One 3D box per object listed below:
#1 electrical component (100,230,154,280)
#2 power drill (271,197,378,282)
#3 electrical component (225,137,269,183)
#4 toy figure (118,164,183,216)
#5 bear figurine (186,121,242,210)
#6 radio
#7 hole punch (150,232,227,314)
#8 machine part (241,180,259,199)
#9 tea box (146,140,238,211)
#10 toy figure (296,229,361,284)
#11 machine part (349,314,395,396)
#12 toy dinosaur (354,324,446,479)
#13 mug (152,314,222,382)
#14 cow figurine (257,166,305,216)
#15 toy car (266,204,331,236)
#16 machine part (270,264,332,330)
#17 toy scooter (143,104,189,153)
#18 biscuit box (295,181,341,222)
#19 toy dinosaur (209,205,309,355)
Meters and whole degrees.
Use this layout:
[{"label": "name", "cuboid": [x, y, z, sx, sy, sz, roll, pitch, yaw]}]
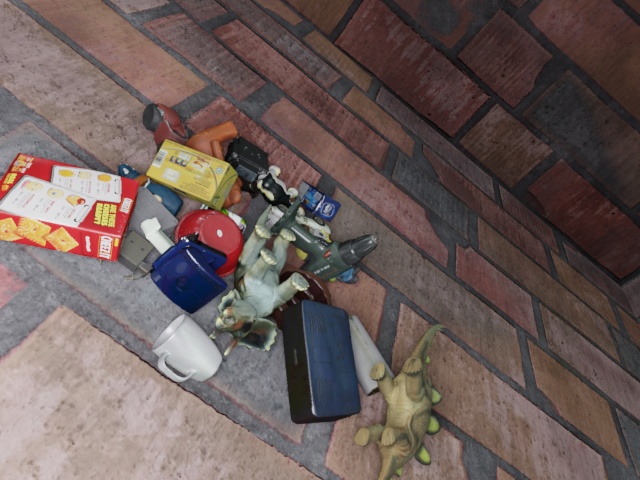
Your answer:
[{"label": "electrical component", "cuboid": [-0.358, 0.027, 1.001, 0.102, 0.045, 0.078, 35, 40, -15]}, {"label": "power drill", "cuboid": [-0.003, -0.004, 1.259, 0.207, 0.232, 0.086, 40, 39, -10]}, {"label": "electrical component", "cuboid": [-0.200, -0.214, 1.474, 0.115, 0.058, 0.134, 25, 35, -23]}, {"label": "toy figure", "cuboid": [-0.368, -0.106, 1.147, 0.154, 0.064, 0.058, 33, 70, -7]}, {"label": "bear figurine", "cuboid": [-0.231, -0.167, 1.279, 0.132, 0.120, 0.196, -31, 86, -44]}, {"label": "radio", "cuboid": [0.002, 0.242, 1.072, 0.131, 0.073, 0.229, 15, 57, -38]}, {"label": "hole punch", "cuboid": [-0.245, 0.067, 1.012, 0.115, 0.142, 0.092, 32, 34, -39]}, {"label": "machine part", "cuboid": [-0.223, -0.144, 1.380, 0.139, 0.039, 0.084, 17, 34, -33]}, {"label": "tea box", "cuboid": [-0.281, -0.144, 1.185, 0.170, 0.098, 0.068, 24, -10, 14]}, {"label": "toy figure", "cuboid": [0.019, 0.050, 1.377, 0.180, 0.089, 0.082, 40, 17, -21]}, {"label": "machine part", "cuboid": [0.093, 0.257, 1.206, 0.079, 0.079, 0.243, -3, 53, -50]}, {"label": "toy dinosaur", "cuboid": [0.183, 0.330, 1.112, 0.198, 0.105, 0.471, 59, 46, -35]}, {"label": "mug", "cuboid": [-0.224, 0.197, 0.918, 0.107, 0.081, 0.110, 44, 24, -17]}, {"label": "cow figurine", "cuboid": [-0.100, -0.105, 1.412, 0.167, 0.068, 0.098, 51, 22, -19]}, {"label": "toy car", "cuboid": [-0.064, -0.036, 1.390, 0.201, 0.073, 0.056, 17, 39, -36]}, {"label": "machine part", "cuboid": [-0.051, 0.138, 1.210, 0.179, 0.056, 0.179, 28, 35, -22]}, {"label": "toy scooter", "cuboid": [-0.356, -0.259, 1.335, 0.135, 0.075, 0.184, 2, 53, -47]}, {"label": "biscuit box", "cuboid": [-0.010, -0.108, 1.475, 0.063, 0.059, 0.203, 28, 7, -24]}, {"label": "toy dinosaur", "cuboid": [-0.130, 0.080, 1.100, 0.131, 0.192, 0.405, 35, 18, -18]}]
